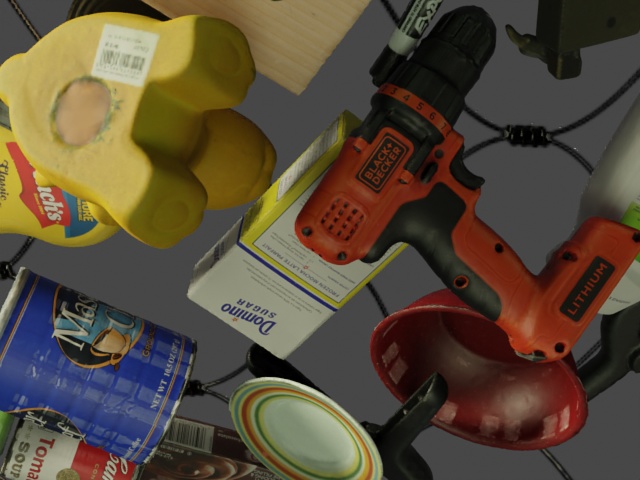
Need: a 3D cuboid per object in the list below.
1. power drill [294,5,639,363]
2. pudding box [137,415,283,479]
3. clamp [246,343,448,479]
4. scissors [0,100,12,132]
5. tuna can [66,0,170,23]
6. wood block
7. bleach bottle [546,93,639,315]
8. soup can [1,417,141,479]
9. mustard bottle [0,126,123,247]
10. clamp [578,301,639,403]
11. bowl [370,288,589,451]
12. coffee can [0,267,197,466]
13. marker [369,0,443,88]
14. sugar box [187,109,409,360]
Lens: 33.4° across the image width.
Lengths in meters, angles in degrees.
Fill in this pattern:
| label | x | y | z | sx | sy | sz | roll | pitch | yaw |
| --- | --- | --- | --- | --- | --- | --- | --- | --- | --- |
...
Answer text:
| label | x | y | z | sx | sy | sz | roll | pitch | yaw |
| --- | --- | --- | --- | --- | --- | --- | --- | --- | --- |
| power drill | 0.104 | -0.028 | 0.663 | 0.187 | 0.057 | 0.184 | 36 | 87 | -3 |
| pudding box | -0.094 | 0.198 | 0.892 | 0.113 | 0.039 | 0.090 | 19 | 123 | -9 |
| clamp | 0.046 | 0.162 | 0.838 | 0.165 | 0.036 | 0.210 | 2 | 133 | 34 |
| scissors | -0.224 | -0.111 | 0.677 | 0.201 | 0.016 | 0.096 | 12 | 100 | 0 |
| tuna can | -0.114 | -0.133 | 0.672 | 0.086 | 0.033 | 0.086 | 1 | 124 | 2 |
| wood block | -0.071 | -0.184 | 0.597 | 0.206 | 0.090 | 0.091 | 29 | 121 | -18 |
| bleach bottle | 0.220 | -0.037 | 0.702 | 0.102 | 0.068 | 0.251 | 23 | 125 | -14 |
| soup can | -0.198 | 0.173 | 0.864 | 0.102 | 0.068 | 0.069 | 20 | 123 | -9 |
| mustard bottle | -0.181 | -0.043 | 0.719 | 0.191 | 0.058 | 0.096 | 2 | 104 | 1 |
| clamp | 0.232 | 0.086 | 0.799 | 0.120 | 0.039 | 0.171 | 0 | 120 | -4 |
| bowl | 0.120 | 0.083 | 0.773 | 0.162 | 0.055 | 0.162 | 18 | 143 | 14 |
| coffee can | -0.175 | 0.094 | 0.788 | 0.140 | 0.102 | 0.103 | 25 | 122 | -13 |
| marker | 0.064 | -0.145 | 0.662 | 0.020 | 0.020 | 0.121 | 23 | 122 | -12 |
| sugar box | -0.005 | 0.001 | 0.751 | 0.093 | 0.048 | 0.176 | 36 | 122 | -19 |
